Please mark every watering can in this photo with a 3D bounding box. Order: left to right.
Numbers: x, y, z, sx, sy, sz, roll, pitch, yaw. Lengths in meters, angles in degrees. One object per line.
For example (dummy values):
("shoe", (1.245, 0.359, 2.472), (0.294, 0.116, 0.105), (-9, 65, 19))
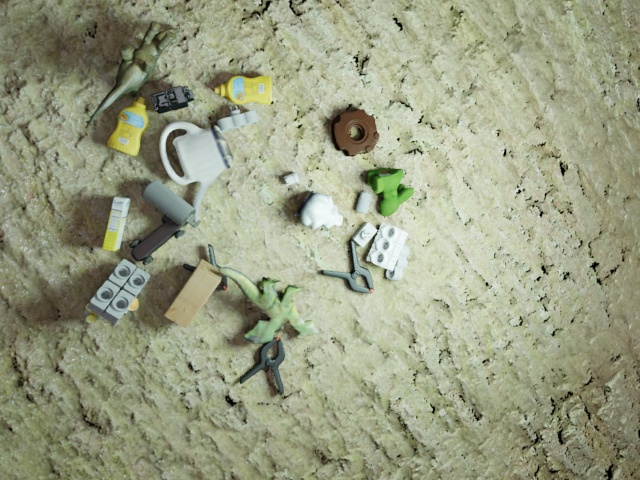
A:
("watering can", (-0.400, -0.244, 1.740), (0.225, 0.105, 0.343), (-21, 109, -8))

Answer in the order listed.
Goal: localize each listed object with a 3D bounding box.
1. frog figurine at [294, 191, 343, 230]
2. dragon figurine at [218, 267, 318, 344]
("frog figurine", (0.006, -0.091, 1.816), (0.159, 0.121, 0.139), (33, 68, 0))
("dragon figurine", (-0.187, 0.247, 1.776), (0.409, 0.122, 0.243), (17, 90, -20))
